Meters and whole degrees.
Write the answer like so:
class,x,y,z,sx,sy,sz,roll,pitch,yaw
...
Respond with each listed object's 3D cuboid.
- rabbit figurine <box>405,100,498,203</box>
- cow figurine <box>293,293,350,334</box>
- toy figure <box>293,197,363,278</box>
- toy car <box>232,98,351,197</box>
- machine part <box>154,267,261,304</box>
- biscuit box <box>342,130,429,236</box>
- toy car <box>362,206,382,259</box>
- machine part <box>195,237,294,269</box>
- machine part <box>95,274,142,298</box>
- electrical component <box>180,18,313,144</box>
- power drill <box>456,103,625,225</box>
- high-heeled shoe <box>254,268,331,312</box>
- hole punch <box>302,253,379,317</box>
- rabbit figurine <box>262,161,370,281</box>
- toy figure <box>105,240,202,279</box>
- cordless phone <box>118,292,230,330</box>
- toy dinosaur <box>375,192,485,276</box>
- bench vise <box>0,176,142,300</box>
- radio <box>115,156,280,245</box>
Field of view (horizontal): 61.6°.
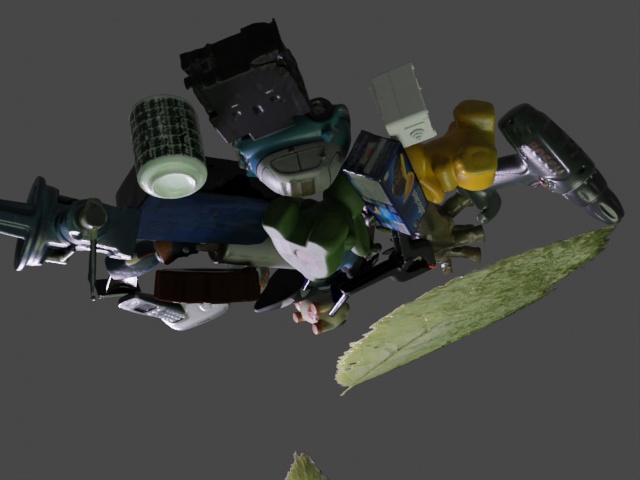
class,x,y,z,sx,sy,sz,roll,pitch,yaw
rabbit figurine,0.172,-0.126,0.809,0.173,0.122,0.162,-4,166,8
cow figurine,0.002,0.146,1.220,0.127,0.085,0.195,-7,-172,-25
toy figure,-0.004,-0.003,0.916,0.180,0.089,0.082,29,160,-28
toy car,-0.028,-0.110,0.705,0.162,0.103,0.109,-15,154,-7
machine part,-0.192,0.074,0.918,0.179,0.056,0.179,0,179,0
biscuit box,0.098,-0.071,0.748,0.059,0.063,0.202,22,170,27
toy car,0.069,-0.034,0.926,0.053,0.089,0.202,-31,158,-11
machine part,-0.105,0.008,0.935,0.243,0.079,0.079,6,148,-38
machine part,-0.361,0.073,0.970,0.084,0.039,0.139,6,150,-27
electrical component,-0.075,-0.169,0.607,0.115,0.058,0.134,-18,155,11
power drill,0.331,-0.090,0.856,0.086,0.232,0.207,-45,-170,-26
high-heeled shoe,-0.013,0.102,1.144,0.249,0.086,0.145,-34,137,-1
hole punch,0.038,0.069,1.039,0.116,0.092,0.142,-41,165,-40
rabbit figurine,0.025,-0.030,0.782,0.121,0.170,0.158,16,150,33
toy figure,-0.274,0.022,0.889,0.154,0.064,0.057,-19,117,-3
cordless phone,-0.273,0.105,1.013,0.147,0.089,0.184,-24,157,18
toy dinosaur,0.212,-0.018,1.039,0.199,0.105,0.470,-16,151,10
bench vise,-0.349,-0.022,0.636,0.240,0.128,0.224,15,177,-33
radio,-0.162,-0.056,0.777,0.229,0.073,0.131,2,149,-37
